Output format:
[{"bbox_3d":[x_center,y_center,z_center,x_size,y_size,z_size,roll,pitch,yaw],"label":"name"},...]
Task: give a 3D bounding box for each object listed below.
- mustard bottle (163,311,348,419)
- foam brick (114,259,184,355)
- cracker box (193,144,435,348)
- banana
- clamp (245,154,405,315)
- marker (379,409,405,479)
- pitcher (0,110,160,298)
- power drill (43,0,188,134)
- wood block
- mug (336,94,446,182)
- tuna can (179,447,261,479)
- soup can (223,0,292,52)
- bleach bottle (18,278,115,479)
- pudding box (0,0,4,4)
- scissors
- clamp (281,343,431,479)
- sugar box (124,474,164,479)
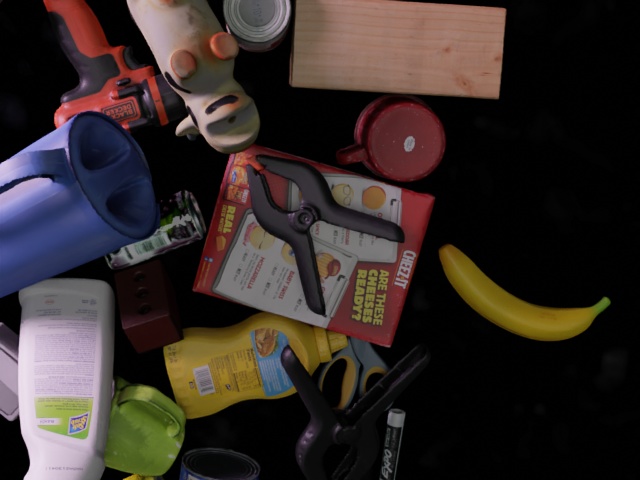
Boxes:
[{"bbox_3d":[-0.065,0.126,1.141,0.191,0.058,0.096,-13,108,0],"label":"mustard bottle"},{"bbox_3d":[-0.178,0.069,1.111,0.053,0.078,0.051,-19,140,-1],"label":"foam brick"},{"bbox_3d":[-0.007,0.001,1.111,0.213,0.072,0.164,16,97,-2],"label":"cracker box"},{"bbox_3d":[0.212,0.066,1.157,0.197,0.037,0.069,18,83,-6],"label":"banana"},{"bbox_3d":[-0.002,-0.025,1.050,0.120,0.039,0.171,-35,95,1],"label":"clamp"},{"bbox_3d":[0.078,0.248,1.188,0.020,0.020,0.121,7,99,-4],"label":"marker"},{"bbox_3d":[-0.292,-0.021,1.037,0.243,0.145,0.149,-24,119,22],"label":"pitcher"},{"bbox_3d":[-0.199,-0.202,1.081,0.184,0.057,0.187,-19,99,-7],"label":"power drill"},{"bbox_3d":[0.074,-0.194,1.078,0.206,0.091,0.090,3,99,-3],"label":"wood block"},{"bbox_3d":[0.073,-0.100,1.098,0.117,0.081,0.093,-15,100,0],"label":"mug"},{"bbox_3d":[-0.109,0.255,1.148,0.086,0.086,0.034,9,100,-4],"label":"tuna can"},{"bbox_3d":[-0.062,-0.224,1.059,0.068,0.102,0.068,0,95,-3],"label":"soup can"},{"bbox_3d":[-0.260,0.161,1.062,0.102,0.068,0.251,-1,58,-3],"label":"bleach bottle"},{"bbox_3d":[-0.365,-0.221,1.055,0.113,0.090,0.039,-41,97,5],"label":"pudding box"},{"bbox_3d":[0.059,0.104,1.164,0.096,0.016,0.202,21,99,-4],"label":"scissors"},{"bbox_3d":[0.016,0.195,1.142,0.164,0.036,0.210,8,114,-21],"label":"clamp"},{"bbox_3d":[-0.240,0.327,1.174,0.176,0.048,0.093,-27,100,1],"label":"sugar box"}]
